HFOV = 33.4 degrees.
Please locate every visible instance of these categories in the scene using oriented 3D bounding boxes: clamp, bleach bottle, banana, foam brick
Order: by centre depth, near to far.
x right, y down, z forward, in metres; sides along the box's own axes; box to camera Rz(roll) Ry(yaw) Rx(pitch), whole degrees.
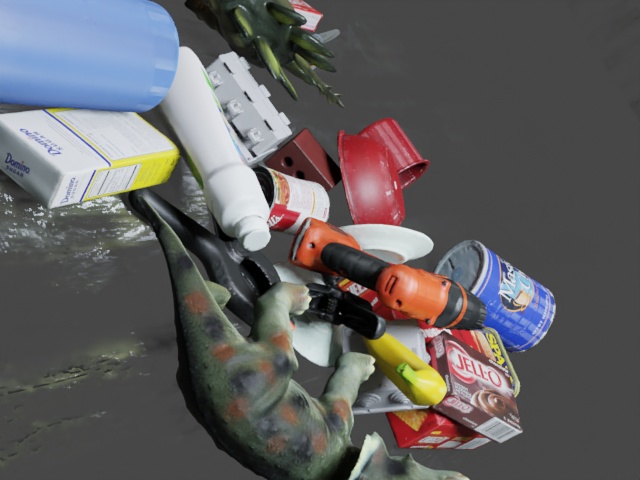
[{"bbox_3d":[0.085,0.125,1.036,0.069,0.037,0.198,55,-5,-8],"label":"banana"},{"bbox_3d":[-0.106,-0.082,1.072,0.251,0.068,0.102,61,-6,36],"label":"bleach bottle"},{"bbox_3d":[-0.101,0.014,1.089,0.210,0.036,0.164,58,29,10],"label":"clamp"},{"bbox_3d":[0.005,0.065,1.103,0.120,0.039,0.171,25,0,-2],"label":"clamp"},{"bbox_3d":[-0.018,-0.087,1.302,0.078,0.053,0.051,49,29,-7],"label":"foam brick"}]

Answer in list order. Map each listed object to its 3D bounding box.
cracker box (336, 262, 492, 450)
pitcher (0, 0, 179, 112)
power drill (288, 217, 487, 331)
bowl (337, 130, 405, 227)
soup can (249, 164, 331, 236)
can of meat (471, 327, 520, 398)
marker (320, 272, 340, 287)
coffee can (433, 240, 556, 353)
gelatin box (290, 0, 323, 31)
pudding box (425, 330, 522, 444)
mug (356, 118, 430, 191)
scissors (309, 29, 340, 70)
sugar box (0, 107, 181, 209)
[{"bbox_3d":[0.125,0.137,1.258,0.163,0.072,0.214,14,48,-50],"label":"cracker box"},{"bbox_3d":[-0.250,-0.189,0.949,0.242,0.149,0.145,2,24,-47],"label":"pitcher"},{"bbox_3d":[0.073,0.040,1.143,0.188,0.057,0.184,23,0,38],"label":"power drill"},{"bbox_3d":[0.069,-0.065,1.336,0.162,0.055,0.162,-13,90,-79],"label":"bowl"},{"bbox_3d":[-0.044,-0.043,1.202,0.102,0.069,0.068,13,49,-51],"label":"soup can"},{"bbox_3d":[0.197,0.160,1.358,0.083,0.058,0.102,11,51,-49],"label":"can of meat"},{"bbox_3d":[-0.008,0.002,1.258,0.020,0.020,0.121,0,60,-56],"label":"marker"},{"bbox_3d":[0.232,0.077,1.436,0.140,0.103,0.103,32,36,-27],"label":"coffee can"},{"bbox_3d":[-0.049,-0.330,1.507,0.073,0.030,0.089,40,23,26],"label":"gelatin box"},{"bbox_3d":[0.167,0.163,1.176,0.113,0.039,0.090,34,35,-30],"label":"pudding box"},{"bbox_3d":[0.089,-0.109,1.460,0.081,0.093,0.117,57,-2,14],"label":"mug"},{"bbox_3d":[-0.021,-0.304,1.562,0.096,0.016,0.201,46,30,-15],"label":"scissors"},{"bbox_3d":[-0.217,-0.082,0.988,0.093,0.048,0.175,38,28,17],"label":"sugar box"}]
